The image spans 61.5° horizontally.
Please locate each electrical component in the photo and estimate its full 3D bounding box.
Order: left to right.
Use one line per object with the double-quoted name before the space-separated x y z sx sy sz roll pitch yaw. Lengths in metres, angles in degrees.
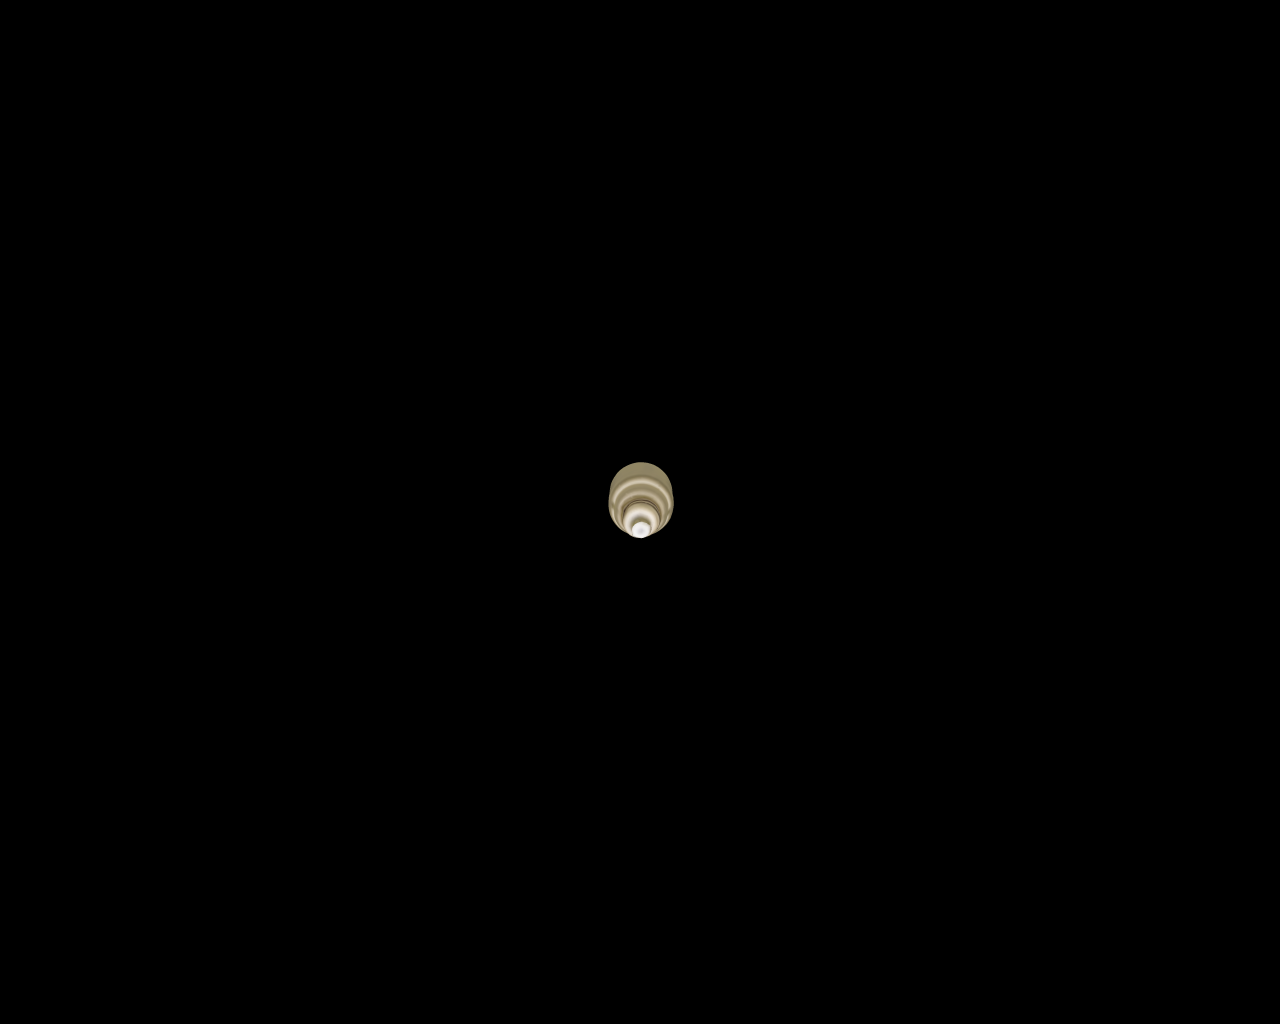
"electrical component" 0.001 -0.003 0.650 0.040 0.040 0.078 0 20 0
